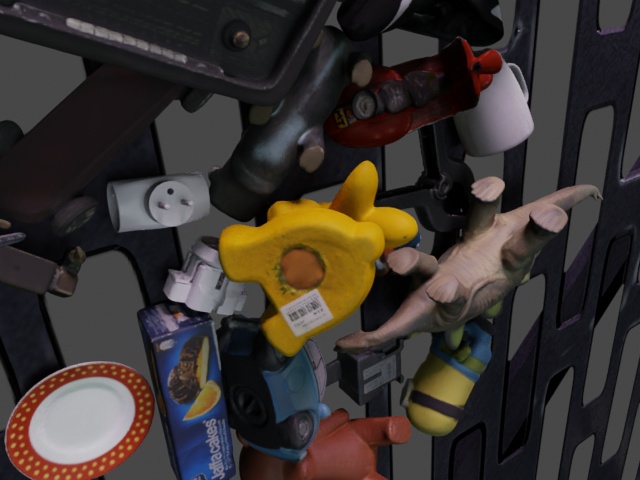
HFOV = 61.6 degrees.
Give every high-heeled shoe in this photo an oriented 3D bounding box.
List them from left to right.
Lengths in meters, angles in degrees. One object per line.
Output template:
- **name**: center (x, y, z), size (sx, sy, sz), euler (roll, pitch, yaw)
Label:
- **high-heeled shoe**: center (0.105, -0.199, 0.502), size (0.145, 0.086, 0.249), euler (47, 50, -18)

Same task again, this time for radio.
- **radio**: center (-0.105, -0.172, 0.321), size (0.229, 0.073, 0.131), euler (9, 126, -32)

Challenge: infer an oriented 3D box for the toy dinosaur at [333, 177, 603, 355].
- **toy dinosaur**: center (0.214, 0.019, 0.669), size (0.471, 0.105, 0.198), euler (-30, 149, -16)

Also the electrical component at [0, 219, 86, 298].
- **electrical component**: center (-0.228, 0.013, 0.406), size (0.102, 0.078, 0.045), euler (27, 73, -33)

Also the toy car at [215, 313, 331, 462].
- **toy car**: center (-0.046, 0.143, 0.577), size (0.103, 0.109, 0.161), euler (-28, 111, -50)

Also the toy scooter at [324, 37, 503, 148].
- **toy scooter**: center (0.094, -0.139, 0.504), size (0.184, 0.135, 0.075), euler (-20, 98, -9)

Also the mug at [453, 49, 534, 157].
- **mug**: center (0.199, -0.168, 0.621), size (0.109, 0.081, 0.107), euler (-39, 117, -16)

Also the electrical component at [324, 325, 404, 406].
- **electrical component**: center (0.047, 0.162, 0.672), size (0.119, 0.048, 0.074), euler (-16, 116, -30)

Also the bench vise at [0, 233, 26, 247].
- **bench vise**: center (-0.288, 0.080, 0.325), size (0.241, 0.129, 0.223), euler (-30, 101, 19)

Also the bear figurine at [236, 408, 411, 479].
- **bear figurine**: center (0.001, 0.262, 0.636), size (0.195, 0.132, 0.120), euler (18, 70, -42)

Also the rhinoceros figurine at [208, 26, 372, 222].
- **rhinoceros figurine**: center (-0.034, -0.102, 0.470), size (0.073, 0.112, 0.190), euler (30, 97, -21)

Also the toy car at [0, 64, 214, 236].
- **toy car**: center (-0.164, -0.095, 0.412), size (0.089, 0.053, 0.202), euler (43, 80, -8)

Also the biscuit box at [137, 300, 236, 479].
- **biscuit box**: center (-0.131, 0.159, 0.539), size (0.059, 0.063, 0.202), euler (-17, 117, -26)

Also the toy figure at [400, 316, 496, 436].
- **toy figure**: center (0.181, 0.183, 0.745), size (0.082, 0.089, 0.180), euler (38, 88, -33)

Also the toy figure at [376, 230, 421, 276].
- **toy figure**: center (0.050, 0.021, 0.609), size (0.154, 0.064, 0.058), euler (-31, 86, -27)

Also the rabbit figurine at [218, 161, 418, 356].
- **rabbit figurine**: center (-0.001, -0.002, 0.499), size (0.162, 0.173, 0.122), euler (-39, 96, 8)
